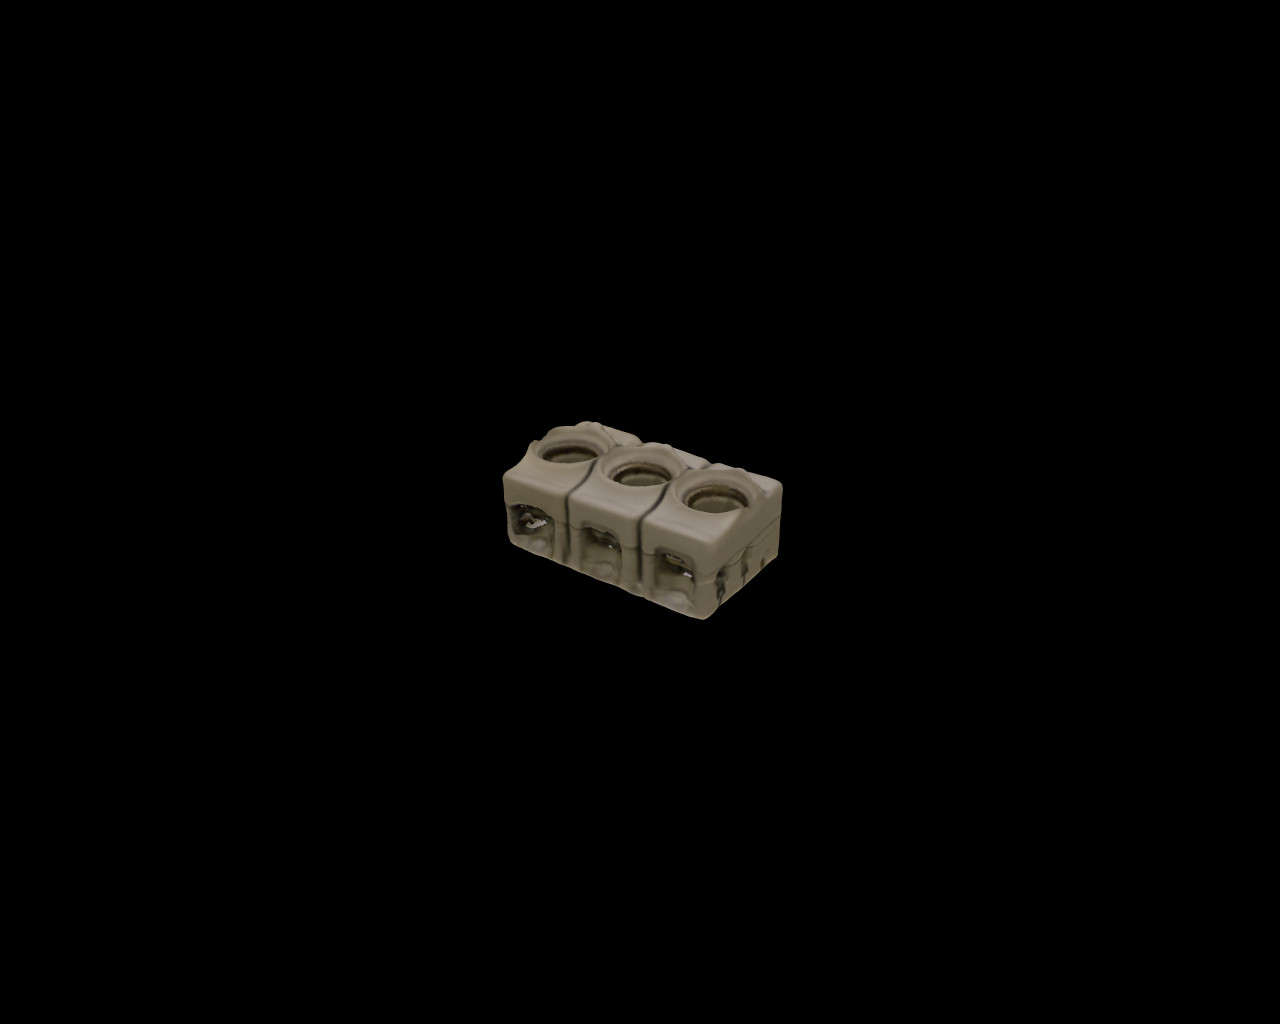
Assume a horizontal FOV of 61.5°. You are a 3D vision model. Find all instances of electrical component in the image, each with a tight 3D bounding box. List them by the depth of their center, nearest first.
[{"bbox_3d":[0.001,-0.003,0.650,0.150,0.061,0.090,20,36,29],"label":"electrical component"}]
